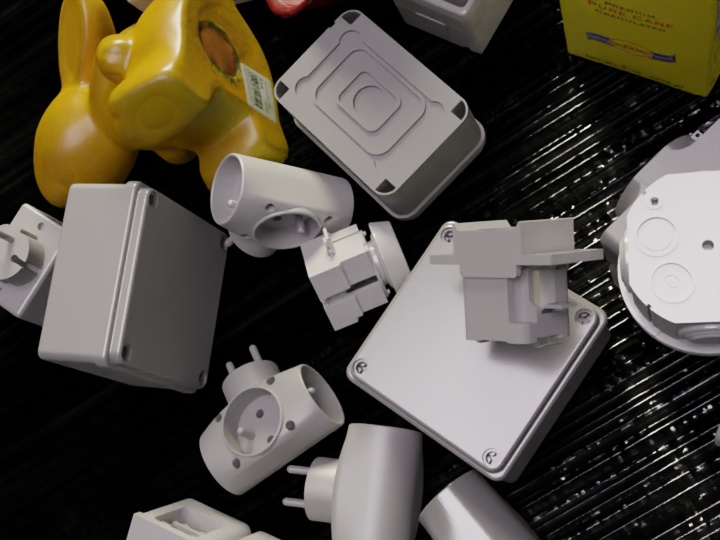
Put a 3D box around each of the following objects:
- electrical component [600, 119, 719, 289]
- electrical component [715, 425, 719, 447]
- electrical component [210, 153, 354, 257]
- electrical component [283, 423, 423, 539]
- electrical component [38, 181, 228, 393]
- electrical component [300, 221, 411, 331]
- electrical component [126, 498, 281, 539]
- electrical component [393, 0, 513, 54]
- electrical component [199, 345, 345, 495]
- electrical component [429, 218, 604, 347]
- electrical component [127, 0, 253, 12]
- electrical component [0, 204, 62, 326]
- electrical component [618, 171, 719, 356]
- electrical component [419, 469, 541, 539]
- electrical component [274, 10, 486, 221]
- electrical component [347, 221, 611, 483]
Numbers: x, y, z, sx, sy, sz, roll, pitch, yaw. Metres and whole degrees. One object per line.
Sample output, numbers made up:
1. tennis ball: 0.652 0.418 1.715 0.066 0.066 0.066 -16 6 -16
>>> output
1. electrical component: 0.212 -0.055 0.564 0.186 0.105 0.060 -45 67 2
2. electrical component: 0.231 0.059 0.555 0.059 0.054 0.095 25 84 22
3. electrical component: -0.057 -0.033 0.667 0.079 0.077 0.044 -42 48 44
4. electrical component: -0.007 0.128 0.619 0.079 0.043 0.077 3 76 19
5. electrical component: -0.135 0.013 0.657 0.056 0.109 0.108 2 76 21
6. electrical component: 0.000 0.000 0.646 0.055 0.066 0.048 -22 35 3
7. electrical component: -0.061 0.199 0.600 0.150 0.062 0.089 19 96 22
8. electrical component: 0.068 -0.197 0.673 0.062 0.061 0.096 28 86 23
9. electrical component: -0.059 0.081 0.648 0.077 0.044 0.079 -36 56 12
10. electrical component: 0.079 0.006 0.548 0.081 0.042 0.063 1 94 49
11. electrical component: -0.124 -0.211 0.725 0.083 0.076 0.047 -6 73 27
12. electrical component: -0.223 -0.007 0.708 0.047 0.077 0.065 30 86 22
13. electrical component: 0.156 -0.004 0.481 0.080 0.051 0.080 -4 75 16
14. electrical component: 0.060 0.164 0.587 0.079 0.043 0.077 -43 67 3
15. electrical component: 0.013 -0.094 0.665 0.078 0.057 0.113 -46 67 2
16. electrical component: 0.068 0.047 0.610 0.109 0.056 0.108 33 87 23
